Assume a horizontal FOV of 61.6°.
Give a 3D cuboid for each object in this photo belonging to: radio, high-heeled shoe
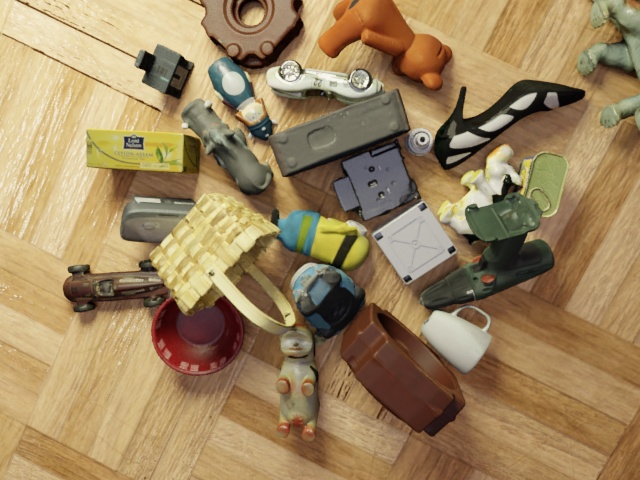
[{"bbox_3d":[0.032,-0.173,0.888,0.230,0.131,0.073,-21,95,7],"label":"radio"},{"bbox_3d":[0.317,-0.188,0.900,0.249,0.086,0.145,-2,119,-5],"label":"high-heeled shoe"}]

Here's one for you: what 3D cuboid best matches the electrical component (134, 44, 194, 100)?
[{"bbox_3d":[-0.264,-0.288,0.908,0.048,0.119,0.074,26,94,2],"label":"electrical component"}]

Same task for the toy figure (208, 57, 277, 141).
[{"bbox_3d":[-0.134,-0.240,0.932,0.064,0.058,0.154,-33,96,22],"label":"toy figure"}]

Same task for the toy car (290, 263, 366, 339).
[{"bbox_3d":[-0.001,0.092,0.925,0.109,0.161,0.103,-52,49,-3],"label":"toy car"}]

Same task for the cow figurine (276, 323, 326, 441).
[{"bbox_3d":[-0.035,0.237,0.950,0.086,0.127,0.194,1,110,5],"label":"cow figurine"}]

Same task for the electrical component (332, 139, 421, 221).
[{"bbox_3d":[0.093,-0.097,0.928,0.134,0.058,0.115,-23,91,6],"label":"electrical component"}]

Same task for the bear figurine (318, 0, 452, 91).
[{"bbox_3d":[0.117,-0.322,0.889,0.195,0.132,0.120,34,61,-28],"label":"bear figurine"}]

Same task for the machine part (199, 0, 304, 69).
[{"bbox_3d":[-0.117,-0.389,0.917,0.179,0.056,0.179,0,95,5],"label":"machine part"}]

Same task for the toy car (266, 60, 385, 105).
[{"bbox_3d":[0.010,-0.261,0.910,0.202,0.073,0.056,9,93,4],"label":"toy car"}]

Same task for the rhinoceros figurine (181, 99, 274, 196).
[{"bbox_3d":[-0.160,-0.154,0.917,0.073,0.112,0.190,-38,99,9],"label":"rhinoceros figurine"}]

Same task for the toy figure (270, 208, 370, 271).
[{"bbox_3d":[-0.002,-0.003,0.934,0.180,0.082,0.089,11,108,-1],"label":"toy figure"}]

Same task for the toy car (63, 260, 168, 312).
[{"bbox_3d":[-0.374,0.085,0.987,0.202,0.053,0.089,-3,93,6],"label":"toy car"}]

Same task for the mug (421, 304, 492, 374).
[{"bbox_3d":[0.236,0.159,0.930,0.107,0.081,0.109,33,102,10],"label":"mug"}]

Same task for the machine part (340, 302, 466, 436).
[{"bbox_3d":[0.131,0.208,0.881,0.201,0.201,0.087,43,99,-1],"label":"machine part"}]

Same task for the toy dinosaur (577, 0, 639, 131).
[{"bbox_3d":[0.533,-0.282,0.850,0.192,0.131,0.404,-14,87,-11],"label":"toy dinosaur"}]

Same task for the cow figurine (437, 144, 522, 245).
[{"bbox_3d":[0.284,-0.076,0.908,0.098,0.068,0.167,38,101,-5],"label":"cow figurine"}]

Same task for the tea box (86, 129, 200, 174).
[{"bbox_3d":[-0.304,-0.153,0.935,0.170,0.098,0.068,3,96,3],"label":"tea box"}]

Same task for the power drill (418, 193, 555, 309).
[{"bbox_3d":[0.269,0.029,0.866,0.232,0.086,0.207,-16,137,-1],"label":"power drill"}]

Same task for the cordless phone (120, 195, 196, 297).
[{"bbox_3d":[-0.277,0.018,0.945,0.146,0.089,0.184,2,107,-25],"label":"cordless phone"}]
